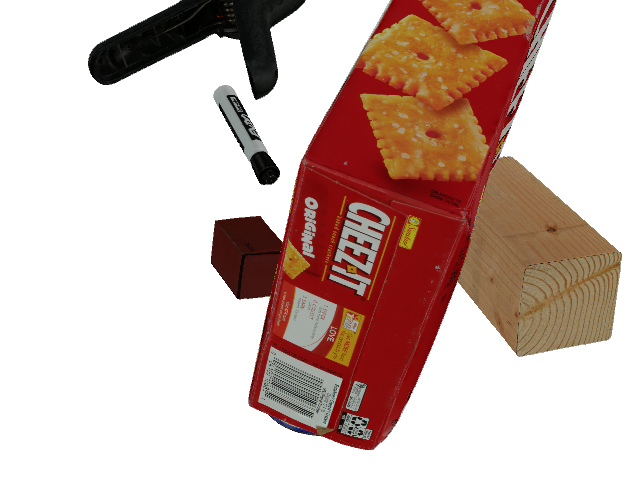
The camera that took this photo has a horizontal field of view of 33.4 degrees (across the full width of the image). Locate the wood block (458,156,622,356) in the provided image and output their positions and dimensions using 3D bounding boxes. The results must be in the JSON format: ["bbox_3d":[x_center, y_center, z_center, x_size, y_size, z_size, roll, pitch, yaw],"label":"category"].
[{"bbox_3d":[0.177,0.007,0.973,0.090,0.090,0.206,-8,29,-14],"label":"wood block"}]

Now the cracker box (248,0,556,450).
[{"bbox_3d":[0.045,-0.034,0.496,0.072,0.164,0.213,22,48,7],"label":"cracker box"}]

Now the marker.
[{"bbox_3d":[-0.060,-0.086,0.868,0.020,0.020,0.121,0,41,-29],"label":"marker"}]

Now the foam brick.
[{"bbox_3d":[-0.072,0.016,1.070,0.052,0.051,0.078,-5,29,-25],"label":"foam brick"}]

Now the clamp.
[{"bbox_3d":[-0.049,-0.139,0.656,0.120,0.039,0.171,20,51,24],"label":"clamp"}]

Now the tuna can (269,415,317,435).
[{"bbox_3d":[0.000,0.096,0.743,0.086,0.034,0.086,1,32,-1],"label":"tuna can"}]
